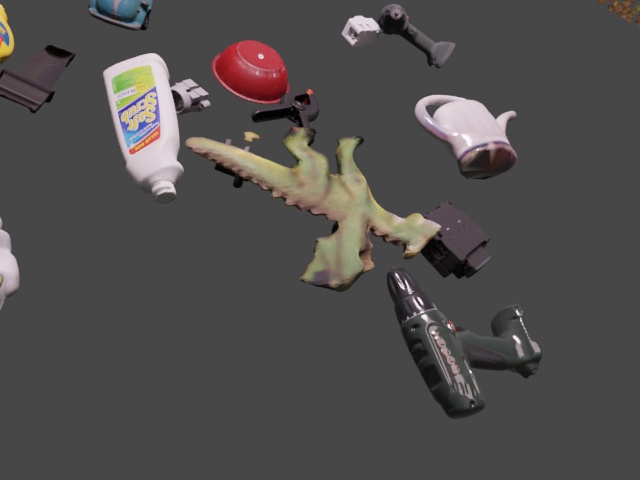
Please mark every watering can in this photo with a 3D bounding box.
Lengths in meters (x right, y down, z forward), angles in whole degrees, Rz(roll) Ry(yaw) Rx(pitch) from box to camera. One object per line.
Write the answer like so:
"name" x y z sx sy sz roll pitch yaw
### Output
"watering can" 0.369 -0.241 1.162 0.348 0.229 0.102 -2 -35 -30

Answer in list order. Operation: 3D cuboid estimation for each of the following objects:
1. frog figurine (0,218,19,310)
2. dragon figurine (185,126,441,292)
"frog figurine" -0.390 0.033 0.532 0.138 0.121 0.161 -7 20 -23
"dragon figurine" 0.002 -0.040 0.799 0.410 0.248 0.120 1 -30 -23
